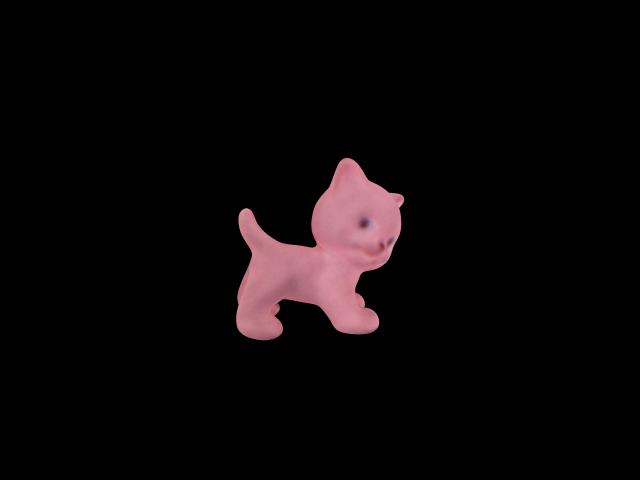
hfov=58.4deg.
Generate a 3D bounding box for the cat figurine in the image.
[{"bbox_3d":[0.004,0.001,0.400,0.128,0.118,0.067,-2,12,-11],"label":"cat figurine"}]
